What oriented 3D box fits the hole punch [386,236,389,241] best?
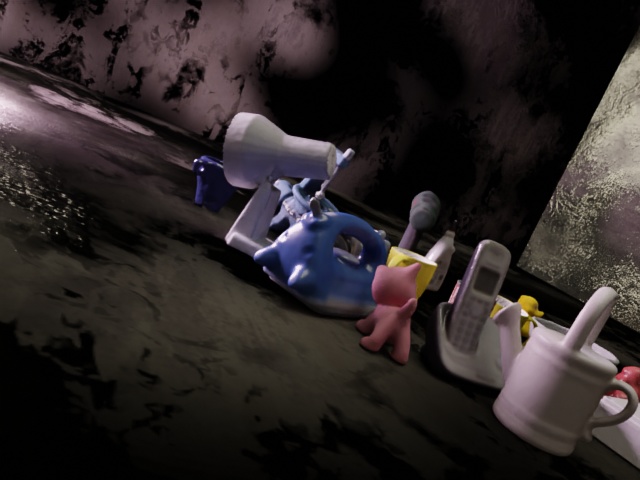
[{"bbox_3d":[0.072,0.009,1.184,0.109,0.091,0.100,14,14,-48],"label":"hole punch"}]

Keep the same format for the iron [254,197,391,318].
[{"bbox_3d":[0.037,0.027,0.832,0.118,0.141,0.259,32,12,40],"label":"iron"}]

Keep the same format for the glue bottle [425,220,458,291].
[{"bbox_3d":[0.279,0.033,1.322,0.078,0.173,0.037,16,12,-43],"label":"glue bottle"}]

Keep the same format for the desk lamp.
[{"bbox_3d":[-0.074,-0.080,0.926,0.203,0.213,0.118,26,9,13],"label":"desk lamp"}]

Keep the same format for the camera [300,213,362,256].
[{"bbox_3d":[0.009,0.004,1.023,0.143,0.101,0.137,27,9,15],"label":"camera"}]

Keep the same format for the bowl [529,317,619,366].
[{"bbox_3d":[0.459,0.214,1.069,0.167,0.075,0.167,24,9,-4],"label":"bowl"}]

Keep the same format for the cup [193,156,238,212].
[{"bbox_3d":[-0.209,-0.105,1.098,0.091,0.095,0.118,30,10,30],"label":"cup"}]

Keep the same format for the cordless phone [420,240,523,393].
[{"bbox_3d":[0.229,0.102,0.761,0.148,0.185,0.094,21,10,-22],"label":"cordless phone"}]

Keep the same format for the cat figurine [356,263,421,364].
[{"bbox_3d":[0.099,0.082,0.755,0.067,0.118,0.127,23,9,-10],"label":"cat figurine"}]

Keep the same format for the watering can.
[{"bbox_3d":[0.283,0.138,0.671,0.172,0.194,0.101,26,9,13],"label":"watering can"}]

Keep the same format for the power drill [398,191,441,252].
[{"bbox_3d":[0.220,-0.018,1.352,0.075,0.208,0.230,25,9,4],"label":"power drill"}]

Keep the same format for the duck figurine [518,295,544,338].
[{"bbox_3d":[0.454,0.166,1.297,0.104,0.086,0.077,25,9,5],"label":"duck figurine"}]

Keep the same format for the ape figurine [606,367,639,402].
[{"bbox_3d":[0.488,0.244,0.918,0.076,0.092,0.078,30,11,32],"label":"ape figurine"}]

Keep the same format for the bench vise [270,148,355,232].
[{"bbox_3d":[-0.027,-0.103,1.159,0.207,0.220,0.122,28,10,20],"label":"bench vise"}]
